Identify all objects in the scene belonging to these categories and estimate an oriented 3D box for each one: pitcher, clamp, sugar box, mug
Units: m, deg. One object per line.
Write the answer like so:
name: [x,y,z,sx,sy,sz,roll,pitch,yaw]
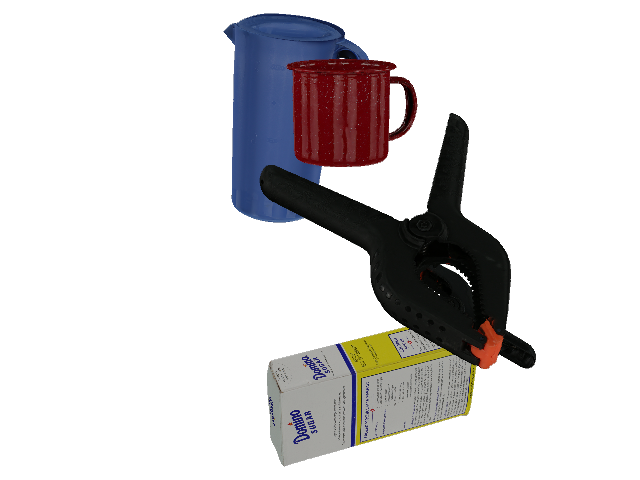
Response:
pitcher: [-0.038,-0.148,1.309,0.144,0.243,0.149,-6,27,-25]
clamp: [0.139,0.078,1.079,0.120,0.039,0.171,0,45,-19]
sugar box: [0.044,0.125,0.905,0.176,0.093,0.048,-10,39,-14]
mug: [0.029,-0.110,0.913,0.117,0.081,0.093,-7,17,-23]
clamp: [0.057,0.000,0.730,0.164,0.210,0.036,-12,-39,-11]
